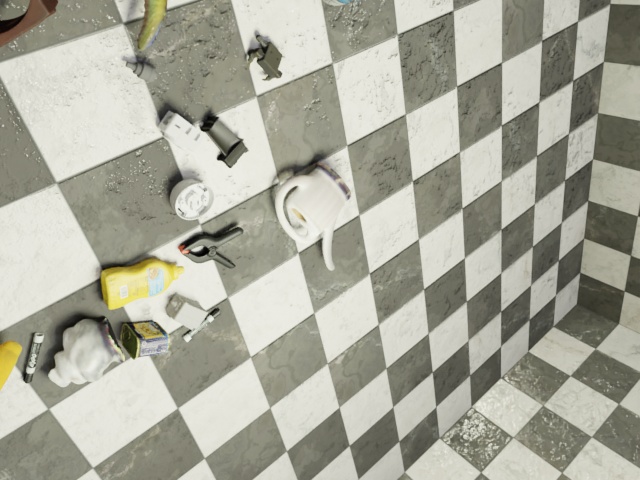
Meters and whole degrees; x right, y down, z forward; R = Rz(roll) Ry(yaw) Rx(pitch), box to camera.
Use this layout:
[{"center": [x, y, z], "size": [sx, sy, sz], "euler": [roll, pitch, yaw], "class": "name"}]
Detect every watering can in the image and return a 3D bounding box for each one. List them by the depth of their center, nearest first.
[{"center": [0.005, -0.075, 1.484], "size": [0.226, 0.105, 0.341], "euler": [-50, 132, -11], "class": "watering can"}]

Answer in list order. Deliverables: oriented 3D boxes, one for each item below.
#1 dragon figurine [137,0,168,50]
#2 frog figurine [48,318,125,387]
[{"center": [-0.327, -0.599, 0.980], "size": [0.240, 0.123, 0.412], "euler": [32, 85, -27], "class": "dragon figurine"}, {"center": [-0.542, 0.260, 1.165], "size": [0.161, 0.122, 0.137], "euler": [-28, 94, -17], "class": "frog figurine"}]
